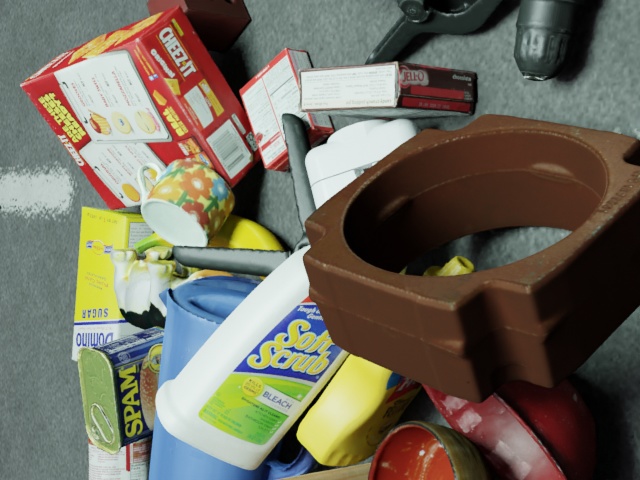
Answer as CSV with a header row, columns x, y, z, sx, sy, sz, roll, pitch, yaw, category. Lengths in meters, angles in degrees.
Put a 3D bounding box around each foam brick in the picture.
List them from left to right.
x,y,z,sx,sy,sz,roll,pitch,yaw,category
-0.118,-0.221,1.035,0.051,0.078,0.053,-44,59,39,foam brick

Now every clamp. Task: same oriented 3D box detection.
x,y,z,sx,sy,sz,roll,pitch,yaw,category
-0.006,0.001,0.904,0.210,0.036,0.164,34,94,19,clamp
0.067,-0.193,0.820,0.172,0.120,0.039,-15,47,42,clamp

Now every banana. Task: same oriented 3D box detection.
x,y,z,sx,sy,sz,roll,pitch,yaw,category
-0.090,0.005,1.014,0.198,0.037,0.069,9,54,42,banana

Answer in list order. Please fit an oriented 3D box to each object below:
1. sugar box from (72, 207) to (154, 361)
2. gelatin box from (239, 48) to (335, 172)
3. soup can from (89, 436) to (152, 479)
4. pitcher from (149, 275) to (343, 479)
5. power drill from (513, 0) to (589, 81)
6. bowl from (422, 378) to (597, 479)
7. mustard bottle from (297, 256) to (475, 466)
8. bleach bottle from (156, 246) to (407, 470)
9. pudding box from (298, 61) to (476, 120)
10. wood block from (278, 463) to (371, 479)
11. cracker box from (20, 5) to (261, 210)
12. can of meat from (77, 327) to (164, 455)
x,y,z,sx,sy,sz,roll,pitch,yaw,category
-0.229,0.055,1.172,0.094,0.048,0.176,11,96,47,sugar box
-0.030,-0.118,0.973,0.073,0.030,0.089,-36,65,39,gelatin box
-0.212,0.239,1.135,0.069,0.068,0.102,-1,90,47,soup can
-0.080,0.165,0.959,0.149,0.144,0.243,-135,53,-64,pitcher
0.211,-0.189,0.693,0.188,0.057,0.184,17,102,46,power drill
0.136,0.117,0.735,0.055,0.162,0.162,-39,49,-13,bowl
0.061,0.089,0.821,0.058,0.096,0.192,45,120,25,mustard bottle
-0.017,0.059,0.831,0.251,0.102,0.068,-53,25,13,bleach bottle
0.051,-0.117,0.840,0.114,0.089,0.039,3,92,48,pudding box
-0.011,0.230,0.816,0.091,0.205,0.090,-32,66,42,wood block
-0.173,-0.122,1.044,0.214,0.072,0.164,-6,123,47,cracker box
-0.176,0.140,1.013,0.058,0.083,0.102,10,110,45,can of meat
